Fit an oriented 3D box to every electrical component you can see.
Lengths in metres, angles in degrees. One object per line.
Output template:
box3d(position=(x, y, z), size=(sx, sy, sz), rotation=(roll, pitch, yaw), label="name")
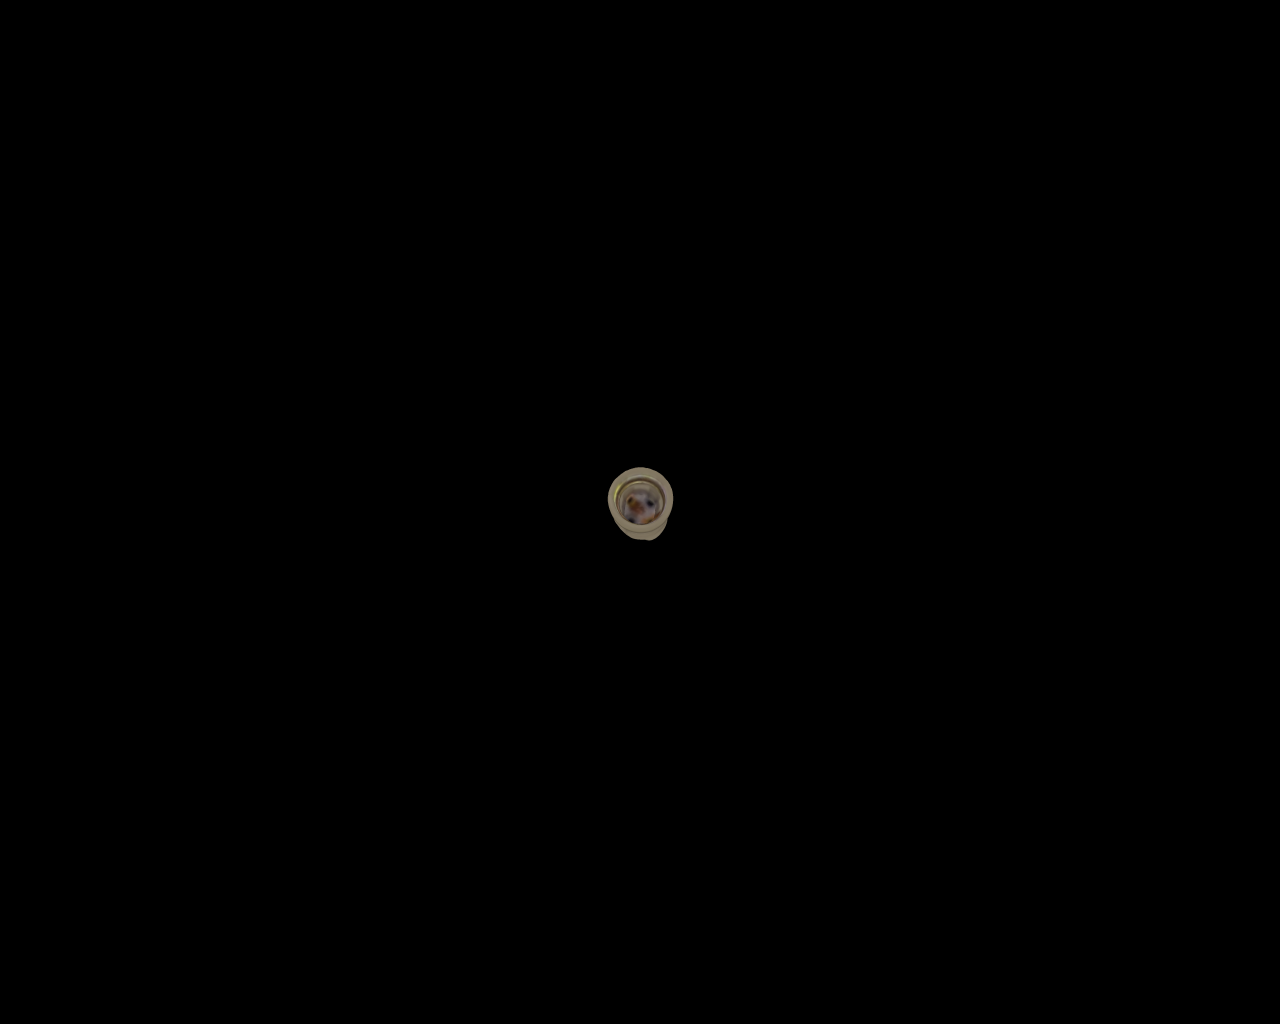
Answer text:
box3d(position=(0.001, -0.003, 0.650), size=(0.040, 0.040, 0.046), rotation=(0, -16, 0), label="electrical component")
